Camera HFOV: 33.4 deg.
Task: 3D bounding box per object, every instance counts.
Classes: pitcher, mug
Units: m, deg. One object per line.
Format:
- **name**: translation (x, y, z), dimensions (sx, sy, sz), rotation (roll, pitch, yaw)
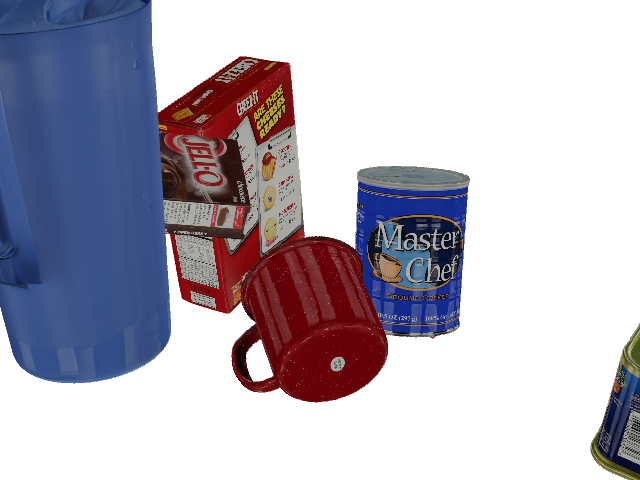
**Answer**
- **pitcher**: translation (-0.167, -0.031, 0.677), dimensions (0.149, 0.243, 0.145), rotation (-10, 24, -15)
- **mug**: translation (-0.012, 0.064, 0.748), dimensions (0.117, 0.081, 0.093), rotation (-32, -45, 9)

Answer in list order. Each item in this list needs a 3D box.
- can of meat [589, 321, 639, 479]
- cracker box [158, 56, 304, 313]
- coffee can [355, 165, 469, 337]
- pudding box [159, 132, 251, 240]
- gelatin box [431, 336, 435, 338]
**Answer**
- **can of meat**: translation (0.223, 0.095, 0.696), dimensions (0.057, 0.084, 0.101), rotation (22, 37, 23)
- **cracker box**: translation (-0.090, -0.059, 1.101), dimensions (0.072, 0.214, 0.164), rotation (13, 36, 27)
- **coffee can**: translation (0.082, 0.008, 0.986), dimensions (0.103, 0.140, 0.103), rotation (2, 12, -1)
- **pudding box**: translation (-0.109, -0.047, 0.885), dimensions (0.090, 0.039, 0.113), rotation (3, 36, -14)
- **gelatin box**: translation (0.121, 0.069, 1.339), dimensions (0.073, 0.089, 0.030), rotation (21, 35, 39)
